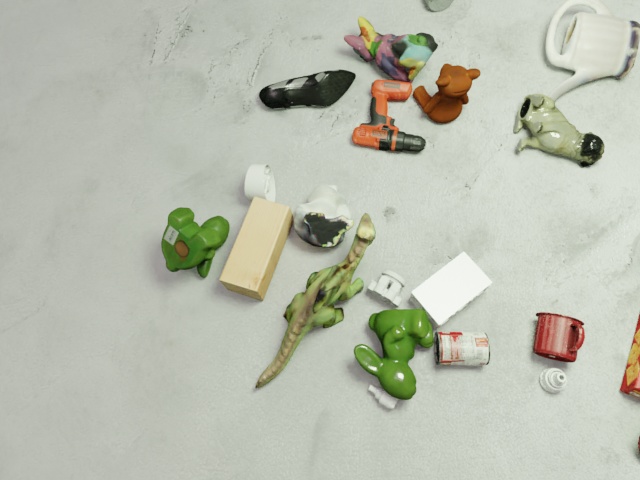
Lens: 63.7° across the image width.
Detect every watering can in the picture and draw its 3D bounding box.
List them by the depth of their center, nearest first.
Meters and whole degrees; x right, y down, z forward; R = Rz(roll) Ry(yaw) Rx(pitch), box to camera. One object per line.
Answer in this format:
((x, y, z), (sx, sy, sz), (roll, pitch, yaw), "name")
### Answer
((0.691, -0.467, 1.326), (0.224, 0.103, 0.350), (13, 81, 8), "watering can")

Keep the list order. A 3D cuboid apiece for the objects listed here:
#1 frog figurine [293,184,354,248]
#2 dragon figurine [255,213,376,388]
((0.004, -0.060, 1.196), (0.137, 0.120, 0.163), (-6, 32, -6), "frog figurine")
((-0.004, 0.120, 1.037), (0.123, 0.238, 0.416), (32, 71, 9), "dragon figurine")
